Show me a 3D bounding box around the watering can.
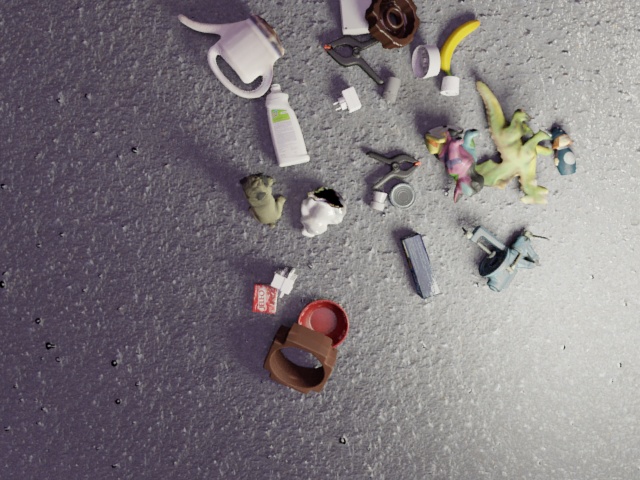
[{"bbox_3d":[-0.255,-0.602,1.566,0.224,0.104,0.347,-38,92,1],"label":"watering can"}]

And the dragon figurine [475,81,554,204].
[{"bbox_3d":[0.560,-0.272,1.587,0.412,0.122,0.241,44,101,7],"label":"dragon figurine"}]

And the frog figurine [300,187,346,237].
[{"bbox_3d":[0.005,-0.081,1.606,0.137,0.126,0.156,12,130,-9],"label":"frog figurine"}]
